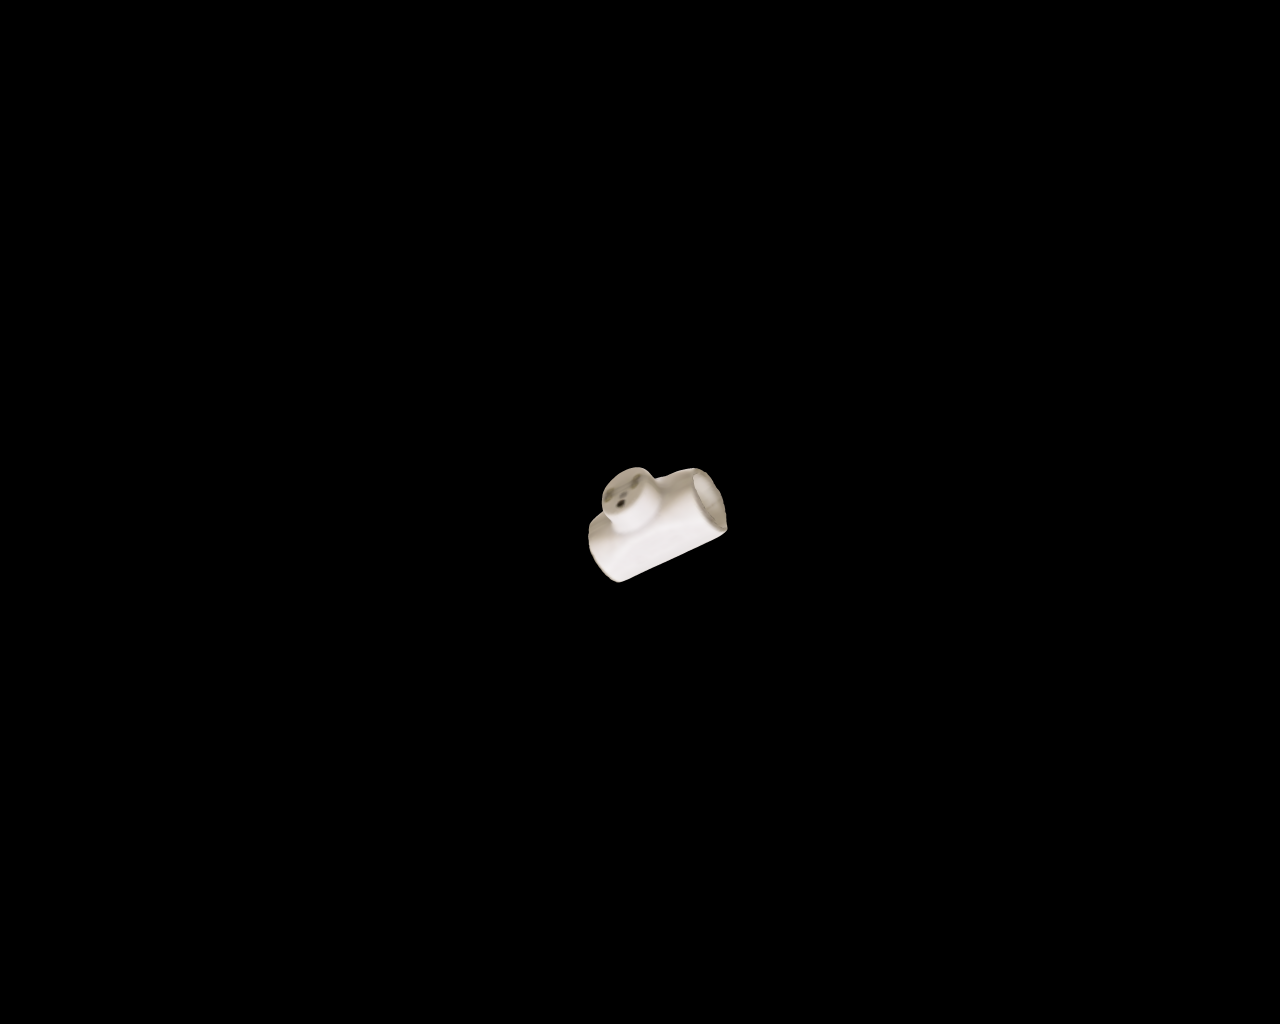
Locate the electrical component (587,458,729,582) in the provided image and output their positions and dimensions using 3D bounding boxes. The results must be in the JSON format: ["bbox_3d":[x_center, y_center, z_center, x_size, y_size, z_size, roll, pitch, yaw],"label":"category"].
[{"bbox_3d":[0.001,-0.003,0.650,0.077,0.044,0.079,-27,-53,22],"label":"electrical component"}]
